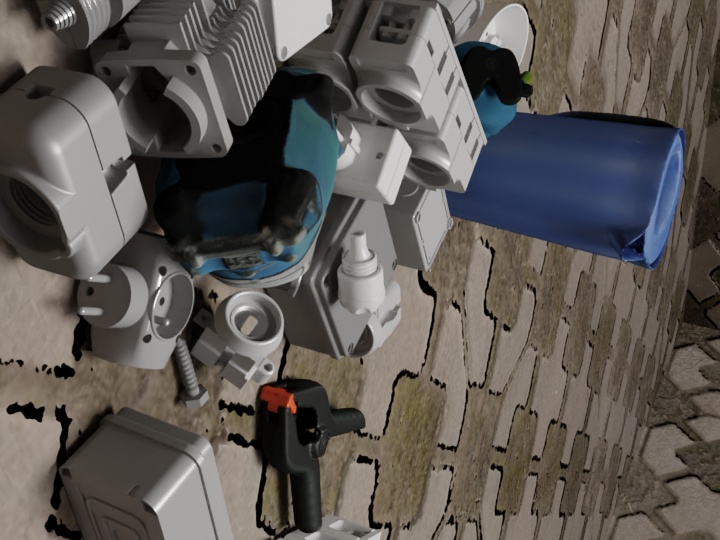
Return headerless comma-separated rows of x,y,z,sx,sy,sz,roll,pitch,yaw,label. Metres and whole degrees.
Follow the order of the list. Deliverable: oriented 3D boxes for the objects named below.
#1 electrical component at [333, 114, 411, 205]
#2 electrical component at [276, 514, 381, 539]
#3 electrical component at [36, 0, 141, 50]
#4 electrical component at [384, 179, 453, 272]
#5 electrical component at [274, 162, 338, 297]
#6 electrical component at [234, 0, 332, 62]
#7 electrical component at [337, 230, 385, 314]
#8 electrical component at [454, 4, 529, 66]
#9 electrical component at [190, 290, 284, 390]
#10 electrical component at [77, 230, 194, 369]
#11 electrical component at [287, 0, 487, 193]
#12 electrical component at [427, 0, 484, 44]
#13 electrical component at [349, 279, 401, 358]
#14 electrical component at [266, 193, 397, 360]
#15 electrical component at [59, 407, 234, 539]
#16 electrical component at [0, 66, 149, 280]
-0.016,-0.089,0.785,0.076,0.083,0.047,44,62,-64,electrical component
-0.046,0.279,0.951,0.150,0.062,0.089,0,102,-66,electrical component
-0.132,-0.146,0.540,0.081,0.043,0.043,-58,151,-37,electrical component
0.041,-0.046,0.969,0.061,0.061,0.096,-63,154,-29,electrical component
-0.054,-0.033,0.739,0.099,0.048,0.099,132,-25,-82,electrical component
-0.061,-0.192,0.660,0.078,0.057,0.113,-49,145,-47,electrical component
0.000,0.000,0.788,0.035,0.035,0.061,-46,140,-50,electrical component
0.118,-0.212,1.048,0.099,0.064,0.099,-44,141,-51,electrical component
-0.081,0.045,0.733,0.048,0.066,0.055,-56,-177,-40,electrical component
-0.136,0.016,0.622,0.079,0.044,0.077,9,94,-67,electrical component
0.022,-0.129,0.822,0.060,0.105,0.186,-69,156,-17,electrical component
0.057,-0.220,0.888,0.051,0.080,0.080,-55,149,-31,electrical component
0.000,0.039,0.929,0.057,0.058,0.078,-52,148,-49,electrical component
-0.023,-0.004,0.853,0.108,0.056,0.108,-62,153,-31,electrical component
-0.129,0.149,0.669,0.057,0.078,0.113,-49,145,-42,electrical component
-0.152,-0.045,0.539,0.059,0.054,0.095,-55,149,-40,electrical component
